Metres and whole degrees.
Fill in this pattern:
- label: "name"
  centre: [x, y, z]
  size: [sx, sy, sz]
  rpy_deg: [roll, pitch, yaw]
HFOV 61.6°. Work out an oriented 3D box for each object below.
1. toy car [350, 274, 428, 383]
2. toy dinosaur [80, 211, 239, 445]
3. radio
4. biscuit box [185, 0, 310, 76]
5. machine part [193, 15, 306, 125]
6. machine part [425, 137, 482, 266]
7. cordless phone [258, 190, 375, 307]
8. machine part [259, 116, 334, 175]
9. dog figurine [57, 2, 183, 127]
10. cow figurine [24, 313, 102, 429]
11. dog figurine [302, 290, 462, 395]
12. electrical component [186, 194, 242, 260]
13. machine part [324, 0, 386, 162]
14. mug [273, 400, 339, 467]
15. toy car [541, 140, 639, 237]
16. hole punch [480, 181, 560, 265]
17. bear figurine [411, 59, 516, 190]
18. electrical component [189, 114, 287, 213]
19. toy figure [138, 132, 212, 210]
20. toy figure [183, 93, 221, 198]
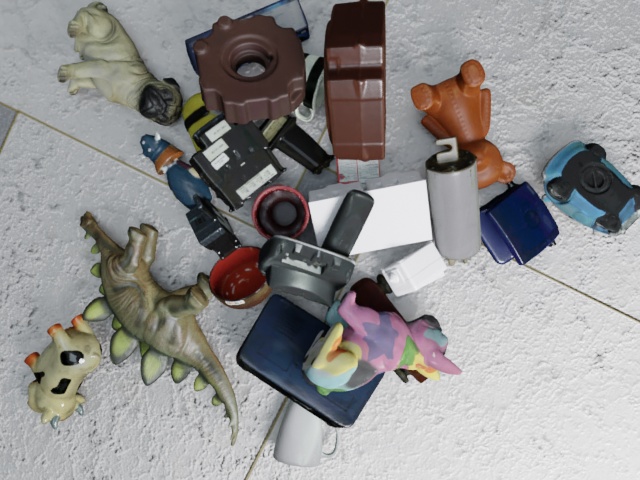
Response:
- label: "toy car"
  centre: [0.124, 0.152, 0.923]
  size: [0.089, 0.053, 0.202]
  rpy_deg: [-39, 88, -6]
- label: "toy dinosaur"
  centre: [-0.268, 0.134, 0.914]
  size: [0.471, 0.105, 0.198]
  rpy_deg: [46, 101, 8]
- label: "radio"
  centre: [-0.018, 0.205, 0.897]
  size: [0.230, 0.073, 0.131]
  rpy_deg: [32, 67, 1]
- label: "biscuit box"
  centre: [-0.120, -0.333, 0.897]
  size: [0.203, 0.063, 0.059]
  rpy_deg: [-21, 93, 3]
- label: "machine part"
  centre: [-0.104, -0.259, 0.810]
  size: [0.179, 0.056, 0.179]
  rpy_deg: [1, 69, -3]
- label: "machine part"
  centre: [0.216, -0.055, 0.858]
  size: [0.079, 0.079, 0.242]
  rpy_deg: [-13, 124, 3]
- label: "cordless phone"
  centre: [-0.002, -0.003, 0.832]
  size: [0.146, 0.089, 0.184]
  rpy_deg: [20, 106, -17]
- label: "machine part"
  centre: [-0.043, -0.163, 0.918]
  size: [0.139, 0.039, 0.084]
  rpy_deg: [34, 85, 2]
- label: "dog figurine"
  centre: [-0.314, -0.293, 0.899]
  size: [0.190, 0.121, 0.172]
  rpy_deg: [12, 97, -13]
- label: "cow figurine"
  centre: [-0.439, 0.233, 0.920]
  size: [0.195, 0.085, 0.127]
  rpy_deg: [-45, 77, 25]
- label: "dog figurine"
  centre: [0.102, 0.181, 0.835]
  size: [0.219, 0.108, 0.191]
  rpy_deg: [28, 61, -2]
- label: "electrical component"
  centre: [-0.183, -0.025, 0.881]
  size: [0.048, 0.119, 0.075]
  rpy_deg: [-36, 61, 3]
- label: "machine part"
  centre: [0.057, -0.236, 0.813]
  size: [0.087, 0.200, 0.201]
  rpy_deg: [-1, 49, 6]
- label: "mug"
  centre: [-0.021, 0.327, 0.926]
  size: [0.110, 0.081, 0.107]
  rpy_deg: [6, 83, 3]
- label: "toy car"
  centre: [0.433, -0.076, 0.873]
  size: [0.162, 0.103, 0.109]
  rpy_deg: [43, 83, 10]
- label: "hole punch"
  centre: [0.329, -0.027, 0.890]
  size: [0.116, 0.092, 0.142]
  rpy_deg: [-34, 88, 0]
- label: "bear figurine"
  centre: [0.235, -0.167, 0.866]
  size: [0.120, 0.132, 0.195]
  rpy_deg: [-19, 87, 17]
- label: "electrical component"
  centre: [-0.135, -0.127, 0.839]
  size: [0.115, 0.058, 0.134]
  rpy_deg: [-39, 101, -17]
- label: "toy figure"
  centre: [-0.248, -0.118, 0.918]
  size: [0.064, 0.058, 0.154]
  rpy_deg: [-39, 87, -2]
- label: "toy figure"
  centre: [-0.175, -0.158, 0.901]
  size: [0.089, 0.082, 0.180]
  rpy_deg: [-11, 95, 1]
